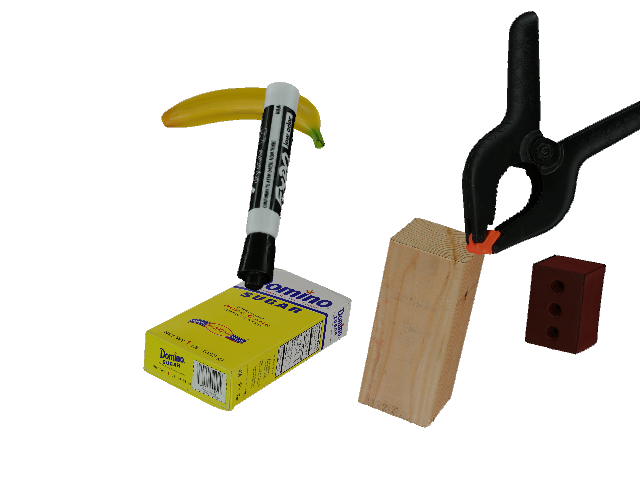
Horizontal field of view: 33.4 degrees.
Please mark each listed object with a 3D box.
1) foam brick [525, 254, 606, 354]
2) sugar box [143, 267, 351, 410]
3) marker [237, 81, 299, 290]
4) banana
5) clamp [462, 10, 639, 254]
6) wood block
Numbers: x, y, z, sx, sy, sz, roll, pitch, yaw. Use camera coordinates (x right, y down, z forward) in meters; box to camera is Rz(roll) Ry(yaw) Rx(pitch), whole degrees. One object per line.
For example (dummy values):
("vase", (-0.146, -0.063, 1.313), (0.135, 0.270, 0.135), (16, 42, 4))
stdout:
("foam brick", (0.224, 0.058, 0.979), (0.053, 0.078, 0.051), (12, 17, 34))
("sugar box", (-0.059, 0.079, 0.921), (0.093, 0.048, 0.175), (22, 31, 27))
("marker", (-0.028, -0.030, 0.574), (0.020, 0.121, 0.020), (6, -25, 2))
("banana", (-0.082, -0.147, 1.216), (0.198, 0.037, 0.069), (8, 42, 17))
("clamp", (0.161, -0.061, 0.741), (0.120, 0.171, 0.039), (23, -3, 0))
("wood block", (0.115, 0.092, 1.211), (0.090, 0.206, 0.090), (18, 24, 20))
